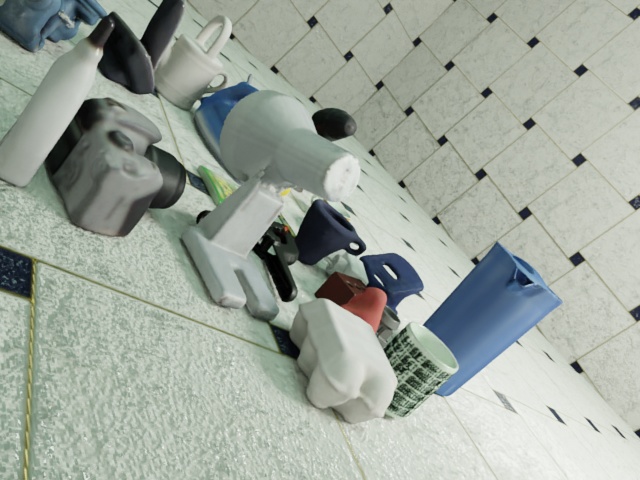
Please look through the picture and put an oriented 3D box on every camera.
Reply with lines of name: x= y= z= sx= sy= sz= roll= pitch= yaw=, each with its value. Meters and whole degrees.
camera: x=-0.200 y=-0.078 z=0.611 sx=0.137 sy=0.100 sz=0.142 roll=24 pitch=23 yaw=-52

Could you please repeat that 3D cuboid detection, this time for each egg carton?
egg carton: x=0.024 y=0.134 z=0.651 sx=0.107 sy=0.069 sz=0.150 roll=34 pitch=17 yaw=-31

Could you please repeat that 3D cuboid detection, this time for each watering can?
watering can: x=-0.248 y=-0.366 z=1.134 sx=0.100 sy=0.194 sz=0.173 roll=49 pitch=16 yaw=26

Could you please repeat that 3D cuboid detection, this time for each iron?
iron: x=-0.143 y=-0.222 z=1.099 sx=0.119 sy=0.141 sz=0.257 roll=30 pitch=19 yaw=-41

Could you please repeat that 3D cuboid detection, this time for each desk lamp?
desk lamp: x=-0.059 y=-0.052 z=0.681 sx=0.118 sy=0.213 sz=0.202 roll=26 pitch=22 yaw=-49

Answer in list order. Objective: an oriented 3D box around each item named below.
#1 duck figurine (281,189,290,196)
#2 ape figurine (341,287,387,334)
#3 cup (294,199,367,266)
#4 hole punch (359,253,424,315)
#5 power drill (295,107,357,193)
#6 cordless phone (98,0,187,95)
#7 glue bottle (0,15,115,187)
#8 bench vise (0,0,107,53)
duck figurine: x=-0.075 y=-0.143 z=1.165 sx=0.077 sy=0.086 sz=0.104 roll=42 pitch=14 yaw=-2
ape figurine: x=0.056 y=0.102 z=0.784 sx=0.078 sy=0.092 sz=0.076 roll=31 pitch=18 yaw=-38
cup: x=0.009 y=0.003 z=0.941 sx=0.118 sy=0.095 sz=0.091 roll=40 pitch=14 yaw=-9
hole punch: x=0.121 y=0.073 z=1.044 sx=0.101 sy=0.091 sz=0.108 roll=24 pitch=23 yaw=-51
power drill: x=-0.007 y=-0.215 z=1.305 sx=0.076 sy=0.208 sz=0.229 roll=36 pitch=15 yaw=-23
cordless phone: x=-0.304 y=-0.362 z=0.991 sx=0.147 sy=0.185 sz=0.094 roll=49 pitch=16 yaw=26
glue bottle: x=-0.238 y=-0.132 z=0.522 sx=0.037 sy=0.173 sz=0.078 roll=33 pitch=17 yaw=-34
bench vise: x=-0.351 y=-0.372 z=0.825 sx=0.122 sy=0.219 sz=0.207 roll=33 pitch=17 yaw=-32
